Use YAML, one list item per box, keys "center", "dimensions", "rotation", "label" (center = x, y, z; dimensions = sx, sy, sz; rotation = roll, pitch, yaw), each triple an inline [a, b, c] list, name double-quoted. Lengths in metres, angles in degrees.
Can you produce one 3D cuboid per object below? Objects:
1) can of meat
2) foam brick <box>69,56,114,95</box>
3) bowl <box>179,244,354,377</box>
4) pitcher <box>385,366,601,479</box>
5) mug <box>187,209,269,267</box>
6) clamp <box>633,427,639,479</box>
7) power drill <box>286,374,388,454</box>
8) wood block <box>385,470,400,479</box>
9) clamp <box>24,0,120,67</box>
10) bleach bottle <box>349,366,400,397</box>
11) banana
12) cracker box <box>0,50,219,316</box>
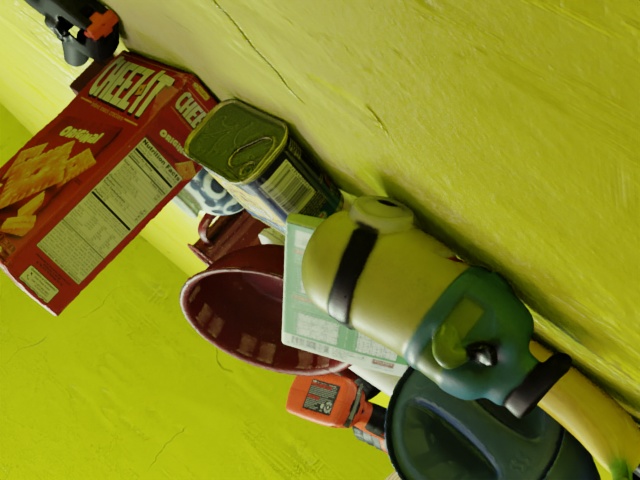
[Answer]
- center: [-0.040, -0.050, 0.793]
  dimensions: [0.102, 0.057, 0.083]
  rotation: [31, 168, 50]
  label: "can of meat"
- center: [-0.196, -0.138, 1.048]
  dimensions: [0.078, 0.053, 0.051]
  rotation: [40, 171, 19]
  label: "foam brick"
- center: [-0.035, 0.052, 0.913]
  dimensions: [0.162, 0.055, 0.162]
  rotation: [13, 146, 9]
  label: "bowl"
- center: [0.150, 0.167, 0.853]
  dimensions: [0.145, 0.149, 0.242]
  rotation: [18, 163, 31]
  label: "pitcher"
- center: [-0.090, 0.000, 1.162]
  dimensions: [0.093, 0.081, 0.117]
  rotation: [34, 168, 43]
  label: "mug"
- center: [0.261, 0.191, 0.724]
  dimensions: [0.210, 0.036, 0.164]
  rotation: [41, 172, 18]
  label: "clamp"
- center: [0.054, 0.207, 1.235]
  dimensions: [0.187, 0.057, 0.185]
  rotation: [28, 164, -34]
  label: "power drill"
- center: [0.173, 0.301, 1.188]
  dimensions: [0.205, 0.090, 0.091]
  rotation: [23, -149, -43]
  label: "wood block"
- center: [-0.216, -0.187, 0.936]
  dimensions: [0.172, 0.039, 0.120]
  rotation: [32, 168, 47]
  label: "clamp"
- center: [0.118, 0.166, 1.146]
  dimensions: [0.250, 0.068, 0.102]
  rotation: [39, 180, -9]
  label: "bleach bottle"
- center: [0.145, 0.092, 0.708]
  dimensions: [0.198, 0.037, 0.069]
  rotation: [39, -166, 36]
  label: "banana"
- center: [-0.192, -0.057, 0.894]
  dimensions: [0.072, 0.213, 0.164]
  rotation: [49, 168, -33]
  label: "cracker box"
